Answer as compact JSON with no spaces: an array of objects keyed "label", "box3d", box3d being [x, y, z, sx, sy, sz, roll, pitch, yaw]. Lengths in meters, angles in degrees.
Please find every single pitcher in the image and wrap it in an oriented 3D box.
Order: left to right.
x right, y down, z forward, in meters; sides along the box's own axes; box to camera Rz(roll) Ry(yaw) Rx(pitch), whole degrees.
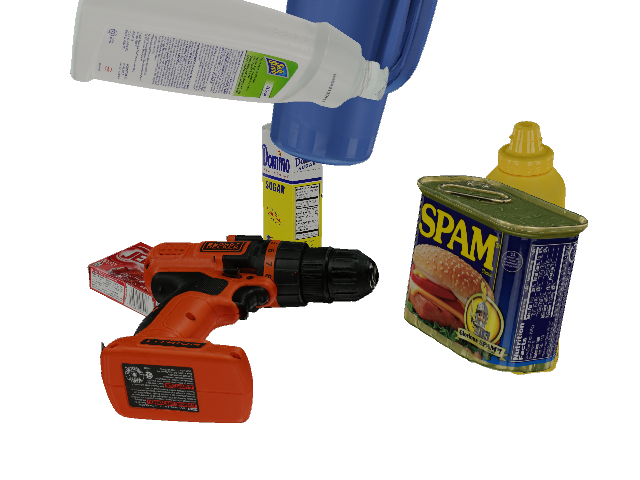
[{"label":"pitcher","box3d":[0.029,-0.200,1.061,0.145,0.243,0.149,11,19,-1]}]

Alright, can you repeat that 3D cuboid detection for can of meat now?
[{"label":"can of meat","box3d":[0.092,0.017,0.593,0.057,0.084,0.102,-3,19,-30]}]

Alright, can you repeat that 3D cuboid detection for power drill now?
[{"label":"power drill","box3d":[-0.061,0.056,0.764,0.184,0.057,0.187,-1,25,14]}]

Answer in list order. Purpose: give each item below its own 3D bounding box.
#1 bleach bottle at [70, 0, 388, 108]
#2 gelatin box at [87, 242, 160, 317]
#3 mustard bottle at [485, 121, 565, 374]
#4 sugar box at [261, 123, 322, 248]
[{"label":"bleach bottle","box3d":[-0.071,-0.151,0.868,0.250,0.068,0.103,12,-29,-10]},{"label":"gelatin box","box3d":[-0.170,0.037,1.042,0.089,0.030,0.073,23,31,30]},{"label":"mustard bottle","box3d":[0.156,0.001,0.825,0.058,0.192,0.096,-5,26,-5]},{"label":"sugar box","box3d":[-0.034,-0.042,1.242,0.048,0.176,0.093,-13,27,-22]}]
